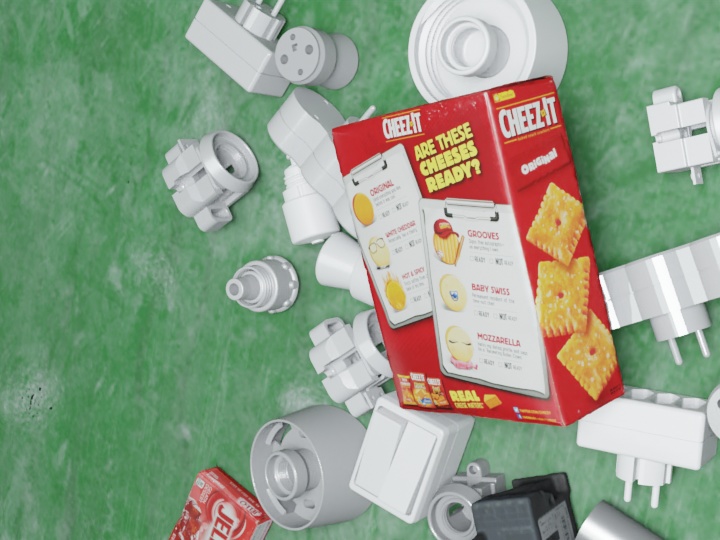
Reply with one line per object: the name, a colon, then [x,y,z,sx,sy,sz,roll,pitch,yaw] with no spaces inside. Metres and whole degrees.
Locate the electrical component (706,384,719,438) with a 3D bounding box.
electrical component: [0.249,0.087,0.685,0.045,0.055,0.045,3,96,32]

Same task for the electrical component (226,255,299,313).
electrical component: [-0.084,0.013,0.879,0.048,0.062,0.048,3,95,31]

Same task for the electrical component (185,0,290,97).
electrical component: [-0.085,-0.196,0.873,0.083,0.047,0.075,42,112,22]

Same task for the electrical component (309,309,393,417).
electrical component: [0.003,0.066,0.833,0.057,0.058,0.078,-36,76,31]

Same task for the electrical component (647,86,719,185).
electrical component: [0.222,-0.090,0.695,0.055,0.048,0.066,-10,88,39]

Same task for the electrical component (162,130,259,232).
electrical component: [-0.123,-0.080,0.899,0.057,0.058,0.078,-34,76,32]

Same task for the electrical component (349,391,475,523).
electrical component: [0.035,0.146,0.817,0.062,0.061,0.096,25,107,27]

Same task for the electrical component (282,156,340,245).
electrical component: [-0.043,-0.056,0.862,0.040,0.040,0.078,-19,84,31]

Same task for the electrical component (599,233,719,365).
electrical component: [0.208,0.025,0.708,0.138,0.052,0.073,-21,83,31]

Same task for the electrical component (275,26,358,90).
electrical component: [-0.034,-0.165,0.838,0.045,0.055,0.045,3,95,31]

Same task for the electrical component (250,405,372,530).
electrical component: [-0.041,0.162,0.878,0.099,0.064,0.099,6,98,45]

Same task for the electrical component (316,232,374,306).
electrical component: [0.000,0.000,0.837,0.055,0.045,0.045,23,105,28]

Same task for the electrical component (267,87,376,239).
electrical component: [-0.005,-0.093,0.828,0.073,0.052,0.138,-48,70,25]

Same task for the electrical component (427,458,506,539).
electrical component: [0.081,0.178,0.795,0.048,0.055,0.066,-4,92,32]

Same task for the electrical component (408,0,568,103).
electrical component: [0.086,-0.156,0.763,0.108,0.060,0.108,3,95,31]

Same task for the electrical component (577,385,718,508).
electrical component: [0.193,0.122,0.727,0.083,0.047,0.075,8,98,31]
